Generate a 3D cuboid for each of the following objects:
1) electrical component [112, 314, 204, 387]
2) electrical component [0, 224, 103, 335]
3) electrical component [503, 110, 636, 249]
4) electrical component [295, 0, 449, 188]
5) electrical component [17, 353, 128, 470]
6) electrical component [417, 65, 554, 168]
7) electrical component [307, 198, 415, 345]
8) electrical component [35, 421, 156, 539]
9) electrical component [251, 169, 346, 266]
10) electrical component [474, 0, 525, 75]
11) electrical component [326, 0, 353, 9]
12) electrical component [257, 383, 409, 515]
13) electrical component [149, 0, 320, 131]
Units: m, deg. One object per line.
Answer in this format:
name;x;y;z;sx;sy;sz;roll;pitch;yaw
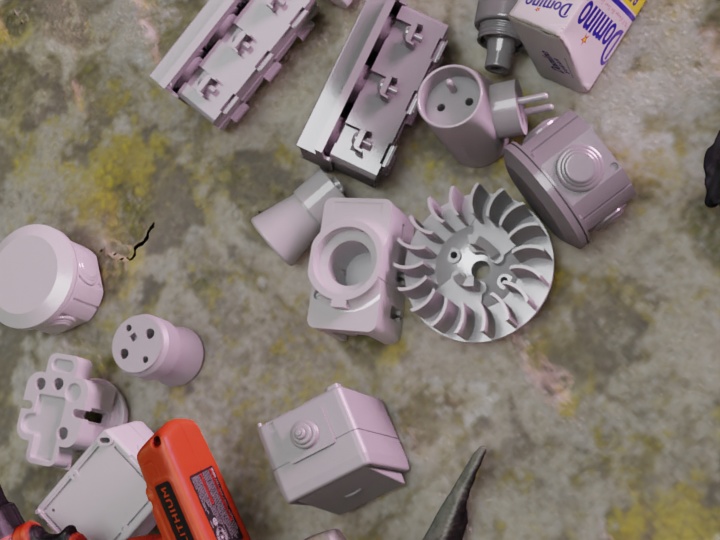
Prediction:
electrical component;-0.144;0.057;0.767;0.045;0.055;0.045;-6;74;21
electrical component;-0.241;0.009;0.821;0.080;0.051;0.080;-6;74;20
electrical component;0.131;-0.057;0.676;0.051;0.080;0.080;-37;66;3
electrical component;0.011;-0.124;0.748;0.063;0.078;0.121;25;86;3
electrical component;-0.205;0.104;0.778;0.058;0.057;0.078;6;78;23
electrical component;0.086;-0.104;0.707;0.079;0.077;0.044;-9;73;19
electrical component;0.000;0.000;0.725;0.050;0.056;0.089;3;77;23
electrical component;-0.171;0.160;0.746;0.062;0.061;0.096;43;100;11
electrical component;-0.039;-0.040;0.760;0.065;0.044;0.044;-41;65;2
electrical component;0.099;-0.166;0.737;0.043;0.043;0.062;7;80;23
electrical component;-0.007;-0.231;0.798;0.040;0.040;0.078;39;92;26
electrical component;-0.017;0.115;0.678;0.062;0.096;0.061;-29;68;13
electrical component;-0.090;-0.169;0.801;0.063;0.079;0.121;39;93;4
